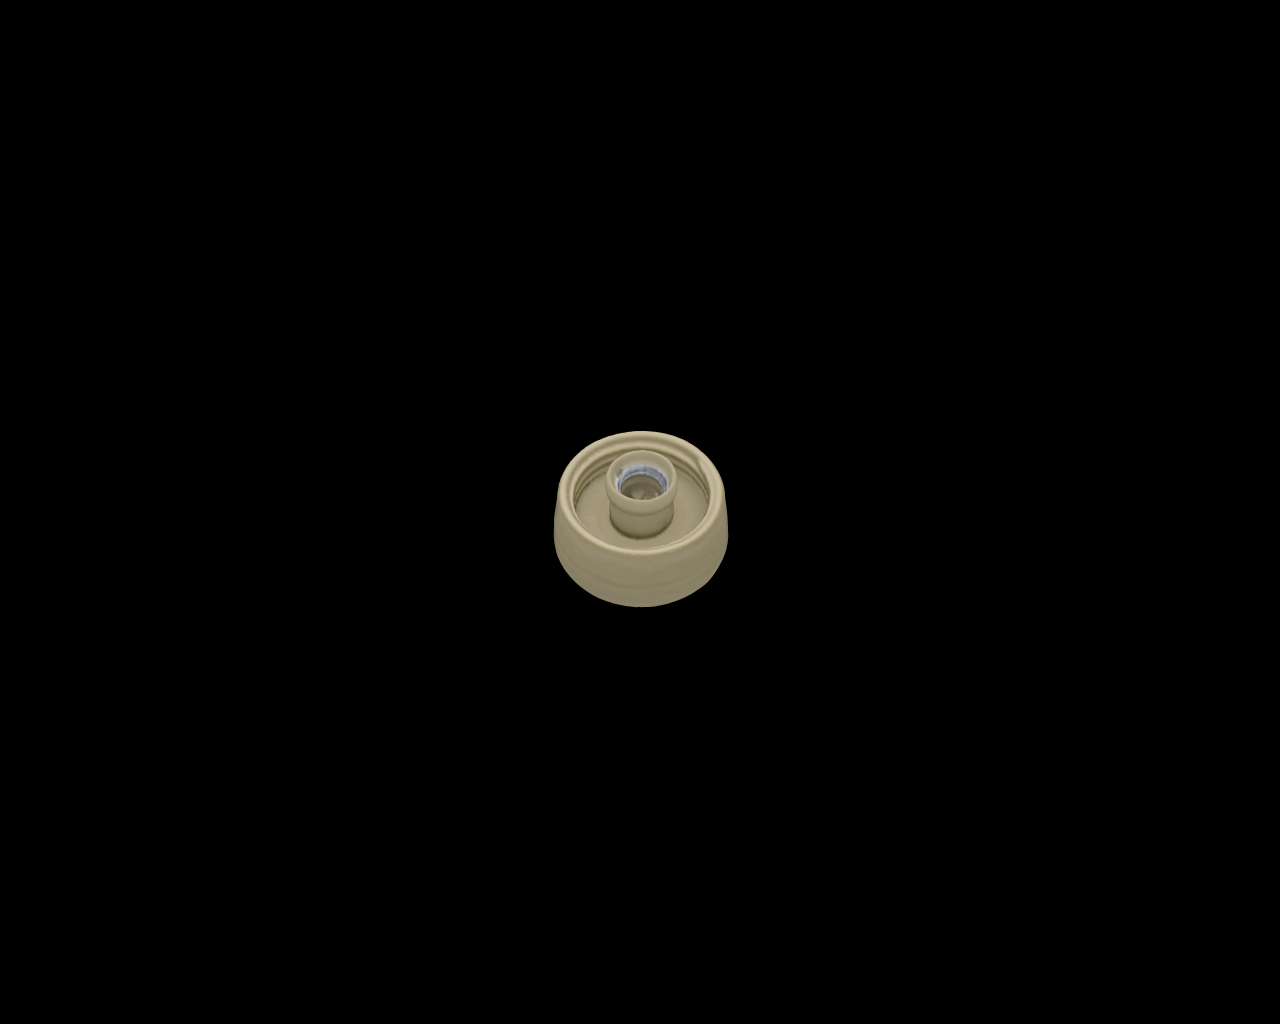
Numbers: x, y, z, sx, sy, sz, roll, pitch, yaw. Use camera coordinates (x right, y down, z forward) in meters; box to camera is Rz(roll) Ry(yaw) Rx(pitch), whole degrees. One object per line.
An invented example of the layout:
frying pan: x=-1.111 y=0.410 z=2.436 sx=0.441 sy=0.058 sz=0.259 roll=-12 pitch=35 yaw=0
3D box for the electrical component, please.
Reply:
electrical component: x=0.001 y=-0.003 z=0.650 sx=0.108 sy=0.108 sz=0.060 roll=0 pitch=-40 yaw=0
